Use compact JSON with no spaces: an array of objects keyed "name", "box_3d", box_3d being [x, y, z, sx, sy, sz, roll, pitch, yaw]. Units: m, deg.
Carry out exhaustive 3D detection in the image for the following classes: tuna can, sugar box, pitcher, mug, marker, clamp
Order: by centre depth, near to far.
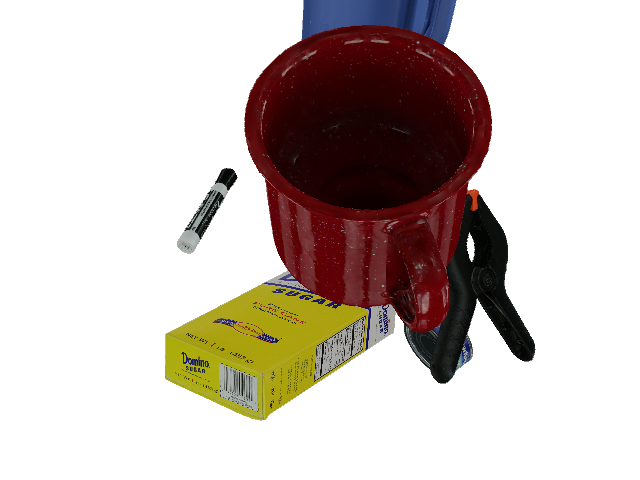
[{"name":"mug","box_3d":[0.023,-0.016,0.427,0.093,0.117,0.081,-20,-30,-10]},{"name":"sugar box","box_3d":[-0.026,0.070,0.815,0.093,0.048,0.175,19,30,30]},{"name":"clamp","box_3d":[0.132,0.044,0.955,0.120,0.171,0.039,-20,6,-40]},{"name":"pitcher","box_3d":[0.050,-0.199,0.961,0.145,0.243,0.149,8,14,6]},{"name":"marker","box_3d":[-0.115,-0.033,1.096,0.020,0.020,0.121,0,42,25]},{"name":"tuna can","box_3d":[0.139,0.118,1.269,0.033,0.086,0.086,-34,15,-23]}]
